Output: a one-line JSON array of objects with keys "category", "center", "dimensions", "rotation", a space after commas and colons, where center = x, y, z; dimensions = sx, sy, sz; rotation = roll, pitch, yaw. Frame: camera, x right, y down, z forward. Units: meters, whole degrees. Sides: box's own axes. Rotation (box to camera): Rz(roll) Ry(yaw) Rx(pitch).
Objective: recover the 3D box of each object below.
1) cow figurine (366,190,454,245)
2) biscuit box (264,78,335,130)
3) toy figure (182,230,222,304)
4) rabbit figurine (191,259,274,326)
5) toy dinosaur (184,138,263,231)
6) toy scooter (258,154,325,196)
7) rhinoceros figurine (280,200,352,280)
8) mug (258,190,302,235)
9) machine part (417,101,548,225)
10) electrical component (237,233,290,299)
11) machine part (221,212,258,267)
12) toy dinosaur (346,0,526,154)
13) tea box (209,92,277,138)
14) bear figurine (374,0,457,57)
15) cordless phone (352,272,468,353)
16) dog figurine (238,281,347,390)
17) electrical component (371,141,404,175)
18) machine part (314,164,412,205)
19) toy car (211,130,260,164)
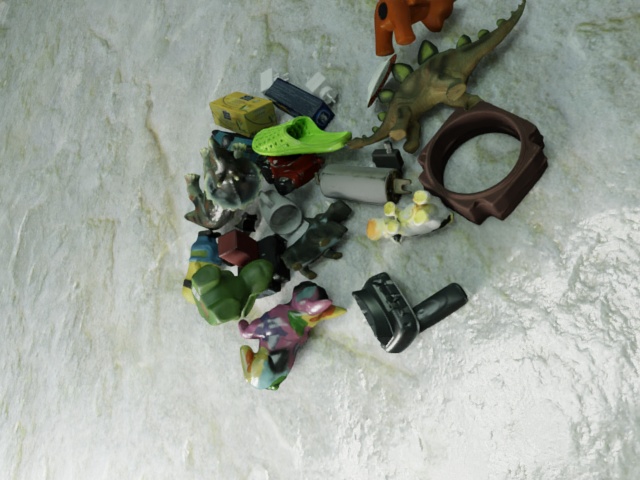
[{"category": "cow figurine", "center": [0.173, -0.036, 1.054], "dimensions": [0.167, 0.098, 0.068], "rotation": [-21, 63, 47]}, {"category": "biscuit box", "center": [-0.053, -0.340, 1.353], "dimensions": [0.063, 0.059, 0.203], "rotation": [-52, 51, 1]}, {"category": "toy figure", "center": [-0.285, 0.067, 1.311], "dimensions": [0.089, 0.082, 0.180], "rotation": [-15, 67, 50]}, {"category": "rabbit figurine", "center": [-0.168, 0.109, 1.123], "dimensions": [0.170, 0.159, 0.121], "rotation": [-28, 69, -25]}, {"category": "toy dinosaur", "center": [-0.250, -0.099, 1.295], "dimensions": [0.404, 0.131, 0.192], "rotation": [126, 140, -48]}, {"category": "toy scooter", "center": [-0.063, -0.171, 1.265], "dimensions": [0.135, 0.075, 0.184], "rotation": [-31, 32, -8]}, {"category": "rhinoceros figurine", "center": [-0.002, -0.004, 1.164], "dimensions": [0.190, 0.073, 0.112], "rotation": [-47, 41, 10]}, {"category": "mug", "center": [-0.108, -0.076, 1.245], "dimensions": [0.081, 0.109, 0.107], "rotation": [-50, 39, 6]}, {"category": "machine part", "center": [0.301, -0.147, 1.012], "dimensions": [0.201, 0.087, 0.201], "rotation": [-52, 52, 5]}, {"category": "electrical component", "center": [-0.128, 0.064, 1.221], "dimensions": [0.115, 0.058, 0.134], "rotation": [-22, 58, 26]}, {"category": "machine part", "center": [-0.192, -0.001, 1.289], "dimensions": [0.039, 0.084, 0.138], "rotation": [26, 94, 8]}, {"category": "toy dinosaur", "center": [0.250, -0.334, 1.122], "dimensions": [0.471, 0.105, 0.199], "rotation": [-31, 51, 12]}, {"category": "tea box", "center": [-0.204, -0.333, 1.415], "dimensions": [0.098, 0.068, 0.170], "rotation": [-35, 40, -30]}, {"category": "bear figurine", "center": [0.218, -0.483, 1.181], "dimensions": [0.120, 0.196, 0.131], "rotation": [-2, 98, 62]}, {"category": "cordless phone", "center": [0.167, 0.109, 1.002], "dimensions": [0.184, 0.088, 0.147], "rotation": [-32, 54, 5]}, {"category": "dog figurine", "center": [-0.051, 0.188, 1.084], "dimensions": [0.219, 0.108, 0.191], "rotation": [-24, 57, 20]}, {"category": "electrical component", "center": [0.140, -0.169, 1.125], "dimensions": [0.063, 0.093, 0.021], "rotation": [7, 53, 33]}, {"category": "machine part", "center": [0.087, -0.119, 1.148], "dimensions": [0.244, 0.079, 0.079], "rotation": [9, 74, 35]}, {"category": "toy car", "center": [-0.225, -0.224, 1.392], "dimensions": [0.162, 0.109, 0.102], "rotation": [25, 107, 46]}]
